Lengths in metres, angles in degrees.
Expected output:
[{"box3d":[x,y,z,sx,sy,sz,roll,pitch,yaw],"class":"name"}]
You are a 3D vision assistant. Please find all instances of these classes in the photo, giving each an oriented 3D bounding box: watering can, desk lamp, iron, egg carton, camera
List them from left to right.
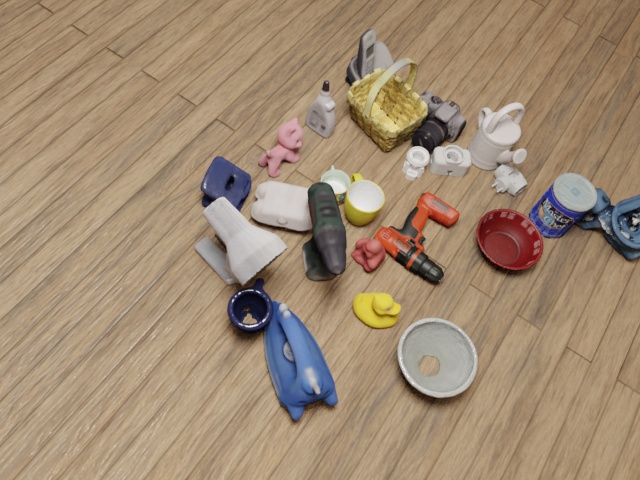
[{"box3d":[-0.171,0.015,1.182,0.203,0.213,0.118,43,66,15],"class":"desk lamp"},{"box3d":[-0.080,-0.076,1.322,0.150,0.069,0.107,10,62,-2],"class":"egg carton"},{"box3d":[-0.051,0.212,1.135,0.119,0.141,0.258,-18,66,-15],"class":"iron"},{"box3d":[0.286,-0.300,1.468,0.143,0.101,0.137,38,64,12],"class":"camera"},{"box3d":[0.449,-0.262,1.416,0.101,0.194,0.172,-39,73,-23],"class":"watering can"}]

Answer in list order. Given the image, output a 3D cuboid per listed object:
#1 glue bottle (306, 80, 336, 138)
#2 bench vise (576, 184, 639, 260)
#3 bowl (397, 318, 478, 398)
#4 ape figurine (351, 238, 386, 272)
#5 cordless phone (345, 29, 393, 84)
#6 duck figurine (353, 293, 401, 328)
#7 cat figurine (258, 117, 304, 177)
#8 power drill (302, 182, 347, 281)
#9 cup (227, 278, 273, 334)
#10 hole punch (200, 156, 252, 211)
[{"box3d":[0.008,-0.328,1.406,0.078,0.173,0.037,38,65,13],"class":"glue bottle"},{"box3d":[0.703,-0.064,1.331,0.207,0.220,0.122,29,63,8],"class":"bench vise"},{"box3d":[0.235,0.251,1.190,0.167,0.075,0.167,3,62,-6],"class":"bowl"},{"box3d":[0.114,0.026,1.282,0.076,0.092,0.078,0,63,-7],"class":"ape figurine"},{"box3d":[0.141,-0.486,1.498,0.094,0.185,0.148,35,64,12],"class":"cordless phone"},{"box3d":[0.125,0.140,1.227,0.104,0.086,0.077,21,62,4],"class":"duck figurine"},{"box3d":[-0.087,-0.231,1.374,0.067,0.118,0.128,41,65,14],"class":"cat figurine"},{"box3d":[0.011,0.004,1.213,0.076,0.208,0.229,-5,63,-10],"class":"power drill"},{"box3d":[-0.140,0.144,1.185,0.091,0.095,0.118,15,62,1],"class":"cup"},{"box3d":[-0.213,-0.126,1.319,0.101,0.091,0.109,18,62,3],"class":"hole punch"}]
